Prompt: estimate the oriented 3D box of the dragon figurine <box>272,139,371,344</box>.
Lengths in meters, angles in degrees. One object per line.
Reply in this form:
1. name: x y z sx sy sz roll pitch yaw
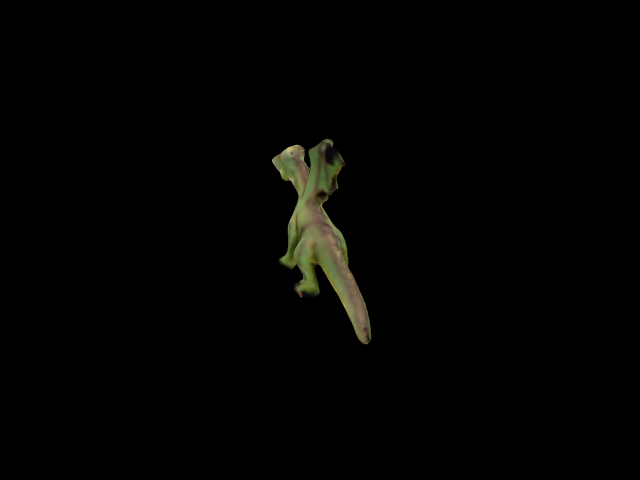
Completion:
1. dragon figurine: 0.003 -0.043 0.850 0.123 0.238 0.417 -11 30 -20
